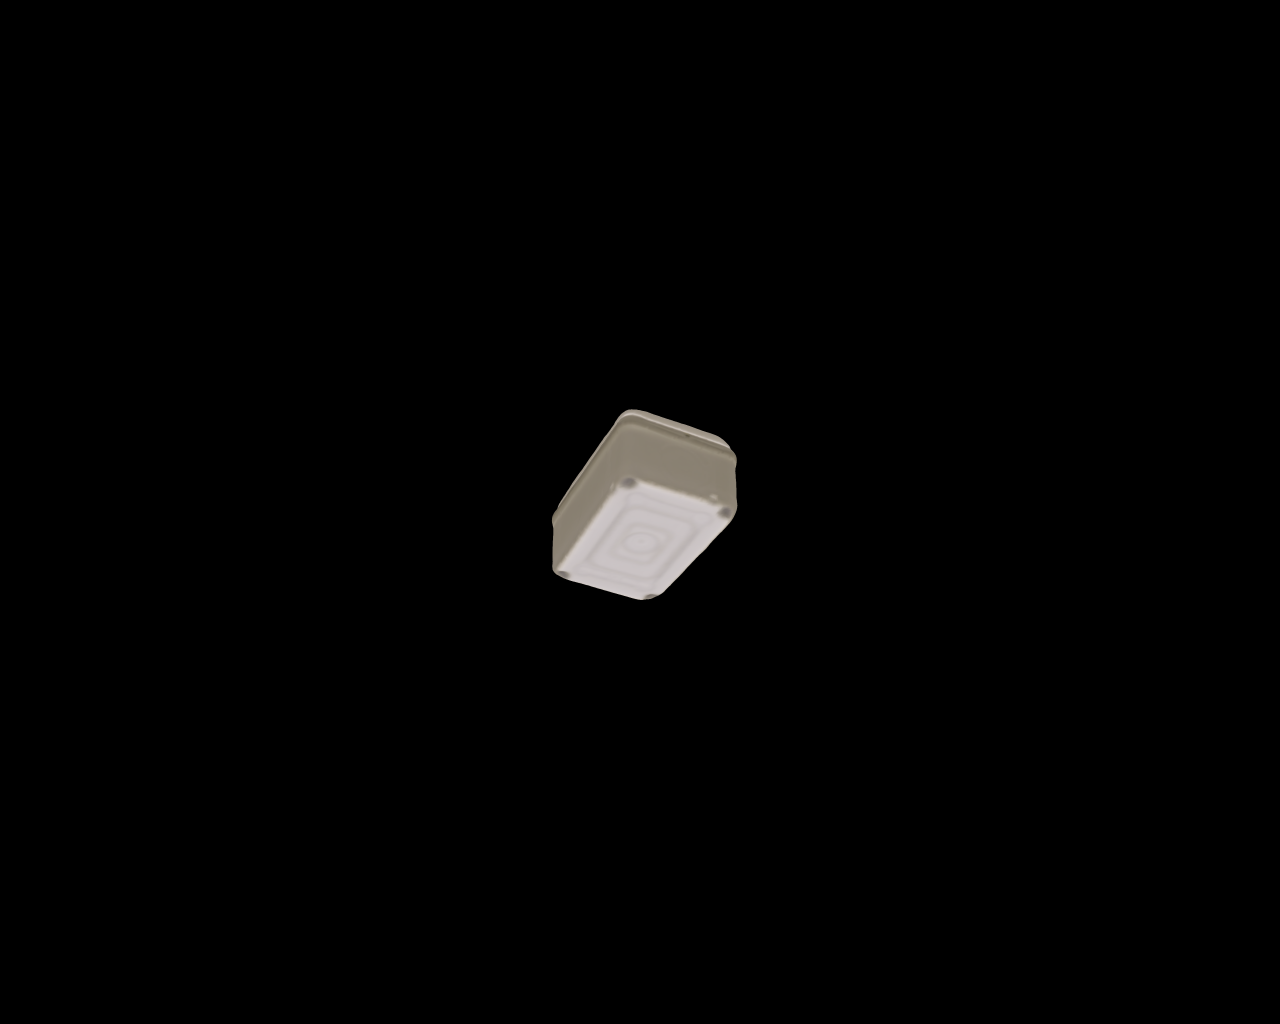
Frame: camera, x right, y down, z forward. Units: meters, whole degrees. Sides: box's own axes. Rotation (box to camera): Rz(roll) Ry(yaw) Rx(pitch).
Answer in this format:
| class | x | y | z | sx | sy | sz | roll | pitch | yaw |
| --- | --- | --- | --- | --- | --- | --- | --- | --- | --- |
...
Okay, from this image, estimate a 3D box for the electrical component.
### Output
| class | x | y | z | sx | sy | sz | roll | pitch | yaw |
| --- | --- | --- | --- | --- | --- | --- | --- | --- | --- |
| electrical component | 0.001 | -0.003 | 0.650 | 0.078 | 0.057 | 0.113 | 17 | -41 | -21 |
